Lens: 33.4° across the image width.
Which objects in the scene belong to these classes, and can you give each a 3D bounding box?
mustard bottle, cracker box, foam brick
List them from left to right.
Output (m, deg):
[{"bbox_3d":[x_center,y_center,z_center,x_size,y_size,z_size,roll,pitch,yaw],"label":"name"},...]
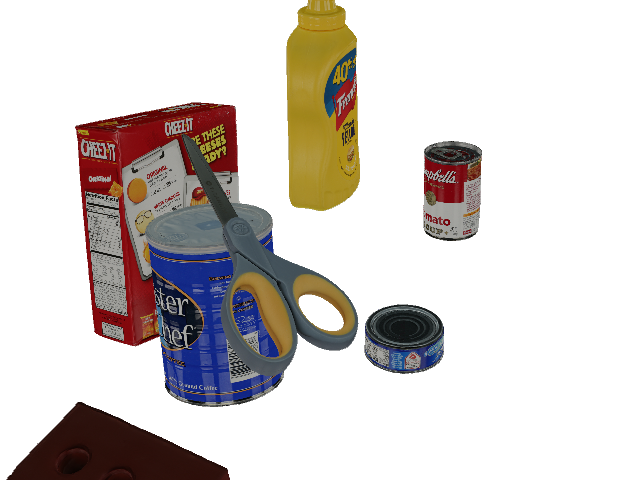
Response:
[{"bbox_3d":[-0.079,0.112,0.429,0.078,0.051,0.052,18,44,23],"label":"foam brick"},{"bbox_3d":[-0.158,-0.022,1.073,0.072,0.214,0.163,10,19,36],"label":"cracker box"},{"bbox_3d":[0.002,-0.130,0.944,0.058,0.192,0.096,10,29,21],"label":"mustard bottle"}]

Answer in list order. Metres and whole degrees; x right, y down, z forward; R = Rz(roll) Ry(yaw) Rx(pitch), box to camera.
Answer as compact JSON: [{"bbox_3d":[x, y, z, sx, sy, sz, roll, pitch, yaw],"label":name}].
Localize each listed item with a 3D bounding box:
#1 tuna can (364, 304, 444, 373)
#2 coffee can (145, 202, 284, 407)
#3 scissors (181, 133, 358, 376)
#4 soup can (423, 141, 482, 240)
[{"bbox_3d":[0.090,0.104,1.144,0.086,0.034,0.086,-1,29,0],"label":"tuna can"},{"bbox_3d":[-0.085,0.051,0.882,0.103,0.140,0.103,-3,21,1],"label":"coffee can"},{"bbox_3d":[-0.034,0.003,0.695,0.096,0.202,0.016,5,-44,-21],"label":"scissors"},{"bbox_3d":[0.156,-0.059,1.272,0.068,0.102,0.068,-1,27,1],"label":"soup can"}]
